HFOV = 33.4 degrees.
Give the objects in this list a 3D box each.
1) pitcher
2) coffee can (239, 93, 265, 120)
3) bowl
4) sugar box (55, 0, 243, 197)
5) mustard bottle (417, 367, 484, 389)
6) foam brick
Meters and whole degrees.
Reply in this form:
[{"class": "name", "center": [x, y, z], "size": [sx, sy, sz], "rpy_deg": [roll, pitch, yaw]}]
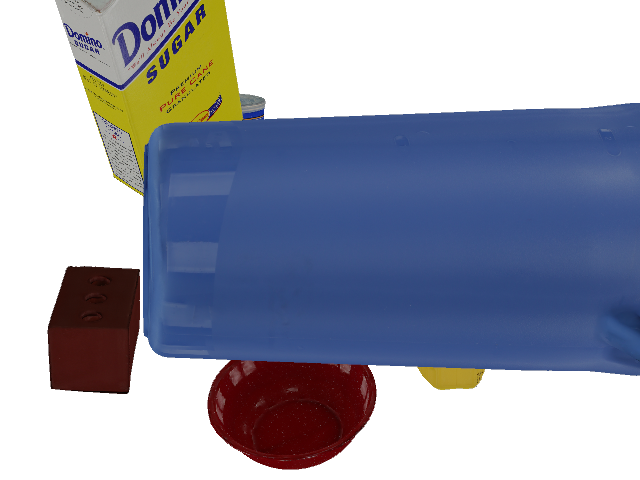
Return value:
[{"class": "pitcher", "center": [0.038, -0.006, 0.515], "size": [0.242, 0.145, 0.149], "rpy_deg": [0, -7, -8]}, {"class": "coffee can", "center": [-0.099, -0.053, 0.930], "size": [0.103, 0.140, 0.103], "rpy_deg": [1, 14, 0]}, {"class": "bowl", "center": [-0.025, 0.166, 1.024], "size": [0.162, 0.055, 0.162], "rpy_deg": [-4, 37, 3]}, {"class": "sugar box", "center": [-0.097, -0.110, 0.644], "size": [0.048, 0.093, 0.176], "rpy_deg": [33, -25, 19]}, {"class": "mustard bottle", "center": [0.103, 0.016, 0.851], "size": [0.058, 0.192, 0.096], "rpy_deg": [-2, 25, 2]}, {"class": "foam brick", "center": [-0.151, 0.059, 0.721], "size": [0.053, 0.051, 0.078], "rpy_deg": [3, 29, -6]}]
